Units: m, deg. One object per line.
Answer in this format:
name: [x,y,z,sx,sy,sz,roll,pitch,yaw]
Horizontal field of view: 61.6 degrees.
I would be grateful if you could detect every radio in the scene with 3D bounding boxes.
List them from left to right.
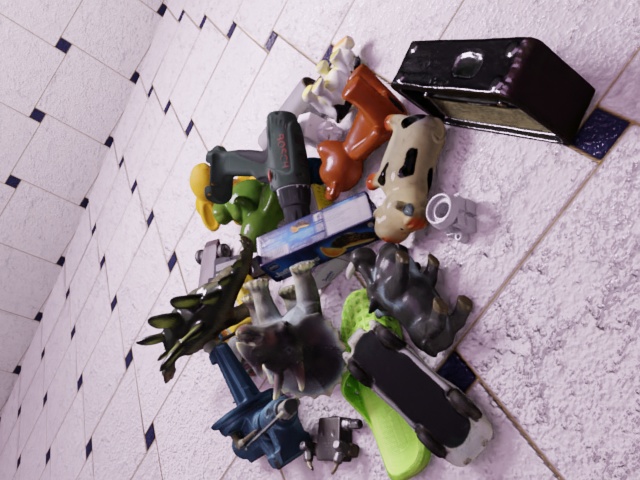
radio: [0.204,-0.191,0.677,0.230,0.131,0.073,28,95,55]

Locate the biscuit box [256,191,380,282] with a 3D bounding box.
biscuit box: [-0.002,-0.003,0.860,0.203,0.062,0.059,-23,52,14]

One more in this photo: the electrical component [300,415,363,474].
electrical component: [0.016,0.296,0.781,0.102,0.045,0.078,-17,63,50]

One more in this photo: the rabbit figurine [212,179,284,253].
rabbit figurine: [-0.118,-0.044,1.076,0.159,0.121,0.170,-39,36,12]

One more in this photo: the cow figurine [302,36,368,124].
cow figurine: [0.042,-0.301,1.004,0.068,0.098,0.167,-14,44,56]

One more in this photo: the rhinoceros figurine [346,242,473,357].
rhinoceros figurine: [0.112,0.069,0.717,0.190,0.073,0.112,48,126,37]

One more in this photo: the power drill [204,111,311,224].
power drill: [-0.111,-0.110,0.976,0.207,0.086,0.232,-5,84,35]

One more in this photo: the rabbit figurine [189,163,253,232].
rabbit figurine: [-0.215,-0.106,1.181,0.162,0.173,0.122,-54,41,16]

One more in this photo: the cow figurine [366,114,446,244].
cow figurine: [0.130,-0.087,0.778,0.127,0.085,0.194,13,84,62]

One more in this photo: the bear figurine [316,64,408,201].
bear figurine: [0.048,-0.171,0.896,0.196,0.132,0.120,-41,16,30]

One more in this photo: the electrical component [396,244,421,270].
electrical component: [0.110,0.037,0.795,0.094,0.021,0.063,-26,54,46]

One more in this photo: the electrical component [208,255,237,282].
electrical component: [-0.203,0.075,1.154,0.119,0.047,0.075,-13,59,23]

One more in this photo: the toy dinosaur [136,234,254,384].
toy dinosaur: [-0.204,0.131,0.954,0.105,0.198,0.471,44,123,12]

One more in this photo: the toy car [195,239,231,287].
toy car: [-0.250,0.095,1.237,0.089,0.053,0.202,-17,59,32]

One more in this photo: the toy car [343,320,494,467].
toy car: [0.111,0.178,0.643,0.202,0.056,0.073,40,92,30]

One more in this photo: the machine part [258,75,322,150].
machine part: [-0.053,-0.248,1.110,0.243,0.079,0.079,-47,41,32]

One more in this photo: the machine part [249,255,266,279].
machine part: [-0.104,0.048,1.073,0.139,0.039,0.084,-21,63,47]

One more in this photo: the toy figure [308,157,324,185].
toy figure: [-0.035,-0.128,1.044,0.155,0.064,0.057,7,118,60]

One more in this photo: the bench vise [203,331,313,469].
bench vise: [-0.120,0.260,0.881,0.241,0.129,0.223,56,151,17]

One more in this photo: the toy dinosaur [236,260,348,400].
toy dinosaur: [-0.043,0.153,0.839,0.404,0.131,0.192,95,159,-75]
